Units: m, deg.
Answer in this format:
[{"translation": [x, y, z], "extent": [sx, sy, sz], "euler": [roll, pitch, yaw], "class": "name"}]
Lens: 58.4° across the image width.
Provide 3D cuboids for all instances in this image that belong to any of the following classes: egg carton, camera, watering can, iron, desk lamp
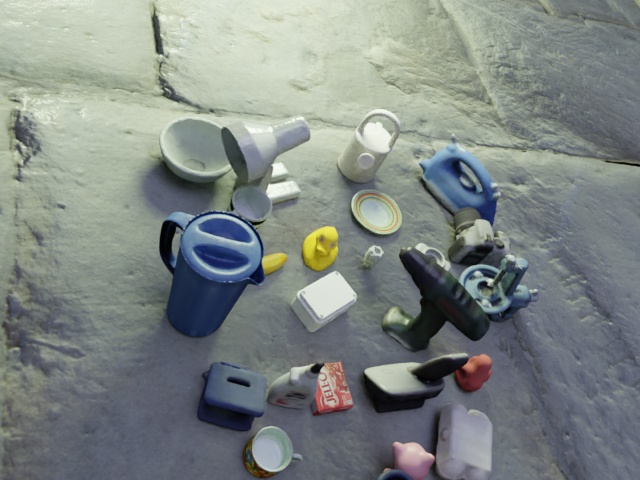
[{"translation": [0.271, 0.388, 1.086], "extent": [0.107, 0.069, 0.150], "euler": [22, 50, -10], "class": "egg carton"}, {"translation": [0.391, -0.014, 1.407], "extent": [0.143, 0.100, 0.136], "euler": [9, 54, -19], "class": "camera"}, {"translation": [0.124, -0.227, 1.370], "extent": [0.101, 0.194, 0.173], "euler": [9, 54, -19], "class": "watering can"}, {"translation": [0.384, -0.147, 1.471], "extent": [0.119, 0.141, 0.258], "euler": [-32, 75, -38], "class": "iron"}, {"translation": [-0.115, -0.171, 1.203], "extent": [0.204, 0.213, 0.118], "euler": [-19, 67, -34], "class": "desk lamp"}]

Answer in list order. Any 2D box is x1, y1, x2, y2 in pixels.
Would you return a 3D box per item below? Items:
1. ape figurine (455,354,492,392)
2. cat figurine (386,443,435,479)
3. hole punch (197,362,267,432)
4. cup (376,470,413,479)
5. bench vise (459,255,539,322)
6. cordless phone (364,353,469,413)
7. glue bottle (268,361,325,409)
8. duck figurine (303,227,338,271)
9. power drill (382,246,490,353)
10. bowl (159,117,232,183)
[{"translation": [0.323, 0.267, 1.182], "extent": [0.078, 0.092, 0.076], "euler": [29, 50, -3], "class": "ape figurine"}, {"translation": [0.165, 0.408, 0.989], "extent": [0.067, 0.117, 0.127], "euler": [-16, 65, -33], "class": "cat figurine"}, {"translation": [-0.146, 0.256, 0.967], "extent": [0.109, 0.091, 0.101], "euler": [19, 51, -13], "class": "hole punch"}, {"translation": [0.114, 0.452, 0.949], "extent": [0.092, 0.095, 0.117], "euler": [3, 56, -23], "class": "cup"}, {"translation": [0.401, 0.093, 1.259], "extent": [0.208, 0.219, 0.121], "euler": [-9, 61, -30], "class": "bench vise"}, {"translation": [0.179, 0.247, 1.066], "extent": [0.148, 0.185, 0.094], "euler": [-3, 59, -27], "class": "cordless phone"}, {"translation": [-0.030, 0.243, 0.978], "extent": [0.078, 0.173, 0.037], "euler": [12, 53, -18], "class": "glue bottle"}, {"translation": [0.011, 0.004, 1.223], "extent": [0.077, 0.086, 0.104], "euler": [27, 50, -5], "class": "duck figurine"}, {"translation": [0.213, 0.134, 1.147], "extent": [0.229, 0.208, 0.076], "euler": [36, 50, 2], "class": "power drill"}, {"translation": [-0.265, -0.180, 1.230], "extent": [0.168, 0.074, 0.167], "euler": [13, 53, -17], "class": "bowl"}]
